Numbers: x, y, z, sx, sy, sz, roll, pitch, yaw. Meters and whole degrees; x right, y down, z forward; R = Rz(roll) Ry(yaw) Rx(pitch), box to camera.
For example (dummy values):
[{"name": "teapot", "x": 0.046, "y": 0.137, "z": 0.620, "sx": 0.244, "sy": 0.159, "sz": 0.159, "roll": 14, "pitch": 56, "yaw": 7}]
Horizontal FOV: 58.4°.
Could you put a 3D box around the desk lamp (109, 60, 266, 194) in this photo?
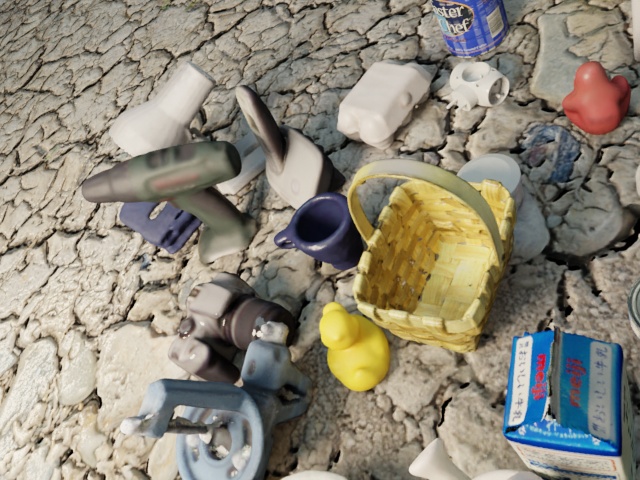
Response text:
[{"name": "desk lamp", "x": -0.200, "y": -0.173, "z": 0.938, "sx": 0.203, "sy": 0.214, "sz": 0.117, "roll": -40, "pitch": 46, "yaw": 0}]

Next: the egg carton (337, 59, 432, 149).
[{"name": "egg carton", "x": 0.100, "y": -0.212, "z": 0.884, "sx": 0.107, "sy": 0.070, "sz": 0.150, "roll": 25, "pitch": 72, "yaw": 41}]

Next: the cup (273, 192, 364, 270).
[{"name": "cup", "x": 0.007, "y": 0.003, "z": 0.761, "sx": 0.117, "sy": 0.095, "sz": 0.091, "roll": -21, "pitch": 49, "yaw": 17}]

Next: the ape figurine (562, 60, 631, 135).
[{"name": "ape figurine", "x": 0.336, "y": -0.180, "z": 0.699, "sx": 0.077, "sy": 0.092, "sz": 0.076, "roll": -5, "pitch": 55, "yaw": 29}]

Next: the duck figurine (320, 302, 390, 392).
[{"name": "duck figurine", "x": 0.032, "y": 0.118, "z": 0.665, "sx": 0.077, "sy": 0.086, "sz": 0.104, "roll": -30, "pitch": 46, "yaw": 9}]

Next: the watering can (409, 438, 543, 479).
[{"name": "watering can", "x": 0.141, "y": 0.228, "z": 0.439, "sx": 0.172, "sy": 0.195, "sz": 0.101, "roll": 10, "pitch": 63, "yaw": 37}]

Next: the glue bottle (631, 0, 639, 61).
[{"name": "glue bottle", "x": 0.400, "y": -0.308, "z": 0.699, "sx": 0.037, "sy": 0.174, "sz": 0.078, "roll": 2, "pitch": 58, "yaw": 33}]

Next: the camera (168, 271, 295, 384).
[{"name": "camera", "x": -0.113, "y": 0.116, "z": 0.745, "sx": 0.136, "sy": 0.101, "sz": 0.143, "roll": 10, "pitch": 63, "yaw": 36}]

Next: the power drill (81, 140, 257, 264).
[{"name": "power drill", "x": -0.200, "y": -0.055, "z": 0.852, "sx": 0.229, "sy": 0.209, "sz": 0.075, "roll": -21, "pitch": 48, "yaw": 17}]

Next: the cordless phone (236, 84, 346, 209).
[{"name": "cordless phone", "x": -0.056, "y": -0.136, "z": 0.841, "sx": 0.094, "sy": 0.186, "sz": 0.147, "roll": -45, "pitch": 46, "yaw": -6}]

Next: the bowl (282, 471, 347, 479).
[{"name": "bowl", "x": 0.001, "y": 0.313, "z": 0.544, "sx": 0.167, "sy": 0.075, "sz": 0.167, "roll": -16, "pitch": 50, "yaw": 21}]

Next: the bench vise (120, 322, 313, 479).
[{"name": "bench vise", "x": -0.111, "y": 0.174, "z": 0.616, "sx": 0.121, "sy": 0.220, "sz": 0.207, "roll": -9, "pitch": 53, "yaw": 26}]

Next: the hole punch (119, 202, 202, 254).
[{"name": "hole punch", "x": -0.264, "y": -0.046, "z": 0.967, "sx": 0.100, "sy": 0.091, "sz": 0.109, "roll": 21, "pitch": 70, "yaw": 40}]
